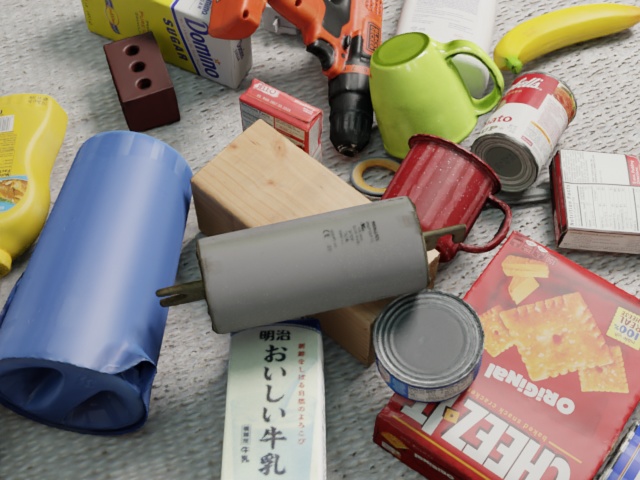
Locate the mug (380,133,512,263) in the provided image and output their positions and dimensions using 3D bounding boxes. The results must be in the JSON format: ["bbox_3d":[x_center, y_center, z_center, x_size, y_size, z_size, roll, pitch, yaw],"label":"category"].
[{"bbox_3d":[0.109,-0.028,0.930,0.117,0.093,0.081,28,77,14],"label":"mug"}]

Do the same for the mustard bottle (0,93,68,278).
[{"bbox_3d":[-0.289,-0.040,0.968,0.096,0.058,0.191,-8,58,17],"label":"mustard bottle"}]

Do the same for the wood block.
[{"bbox_3d":[-0.007,0.001,0.927,0.206,0.091,0.090,38,66,20],"label":"wood block"}]

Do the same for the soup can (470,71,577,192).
[{"bbox_3d":[0.189,-0.101,0.992,0.068,0.068,0.102,26,53,15],"label":"soup can"}]

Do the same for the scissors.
[{"bbox_3d":[0.116,-0.052,1.002,0.201,0.016,0.096,-17,63,-9],"label":"scissors"}]

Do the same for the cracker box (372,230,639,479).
[{"bbox_3d":[0.170,0.116,0.869,0.164,0.072,0.213,32,65,18],"label":"cracker box"}]

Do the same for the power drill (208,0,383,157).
[{"bbox_3d":[-0.015,-0.188,1.006,0.187,0.057,0.184,25,58,-37],"label":"power drill"}]

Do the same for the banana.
[{"bbox_3d":[0.237,-0.203,1.070,0.197,0.037,0.070,-27,44,-29],"label":"banana"}]

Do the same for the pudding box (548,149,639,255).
[{"bbox_3d":[0.269,-0.034,0.974,0.113,0.039,0.090,4,60,-2],"label":"pudding box"}]

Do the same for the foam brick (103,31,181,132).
[{"bbox_3d":[-0.174,-0.153,1.043,0.053,0.051,0.078,-18,61,-10],"label":"foam brick"}]

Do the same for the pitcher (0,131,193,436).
[{"bbox_3d":[-0.191,0.032,0.897,0.149,0.145,0.242,14,56,-6],"label":"pitcher"}]

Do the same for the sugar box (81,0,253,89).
[{"bbox_3d":[-0.154,-0.220,1.059,0.176,0.093,0.048,25,63,15],"label":"sugar box"}]

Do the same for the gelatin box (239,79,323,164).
[{"bbox_3d":[-0.035,-0.101,0.988,0.073,0.089,0.030,27,63,15],"label":"gelatin box"}]

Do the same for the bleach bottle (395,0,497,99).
[{"bbox_3d":[0.144,-0.258,1.100,0.102,0.068,0.250,15,58,6],"label":"bleach bottle"}]

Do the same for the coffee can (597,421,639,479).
[{"bbox_3d":[0.269,0.216,0.791,0.140,0.103,0.102,32,64,18],"label":"coffee can"}]

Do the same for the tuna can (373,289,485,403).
[{"bbox_3d":[0.084,0.083,0.831,0.086,0.034,0.086,-3,57,4],"label":"tuna can"}]
